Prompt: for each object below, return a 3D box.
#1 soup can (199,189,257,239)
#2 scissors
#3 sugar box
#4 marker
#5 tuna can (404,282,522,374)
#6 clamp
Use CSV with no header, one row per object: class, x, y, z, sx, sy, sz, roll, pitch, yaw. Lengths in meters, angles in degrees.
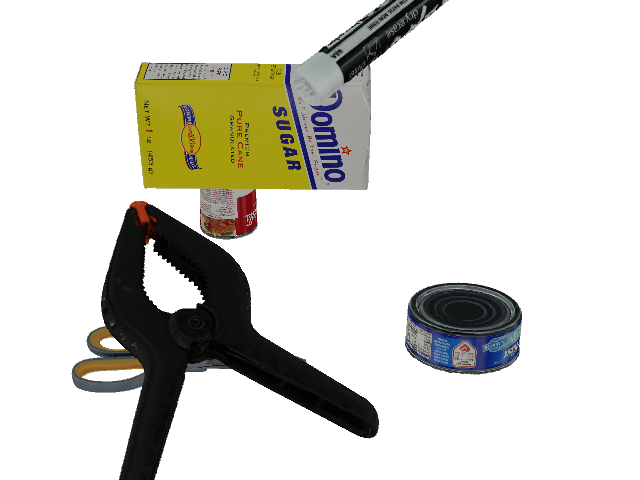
soup can,-0.109,-0.062,1.238,0.068,0.102,0.068,0,29,0
scissors,-0.122,0.098,0.955,0.201,0.016,0.096,-7,32,-18
sugar box,-0.050,-0.087,0.821,0.176,0.093,0.048,1,33,2
marker,0.036,-0.102,0.480,0.121,0.020,0.020,-41,16,-20
tuna can,0.106,0.064,0.794,0.086,0.034,0.086,1,24,-1
clamp,-0.067,0.061,0.661,0.164,0.210,0.036,-10,-32,-20
